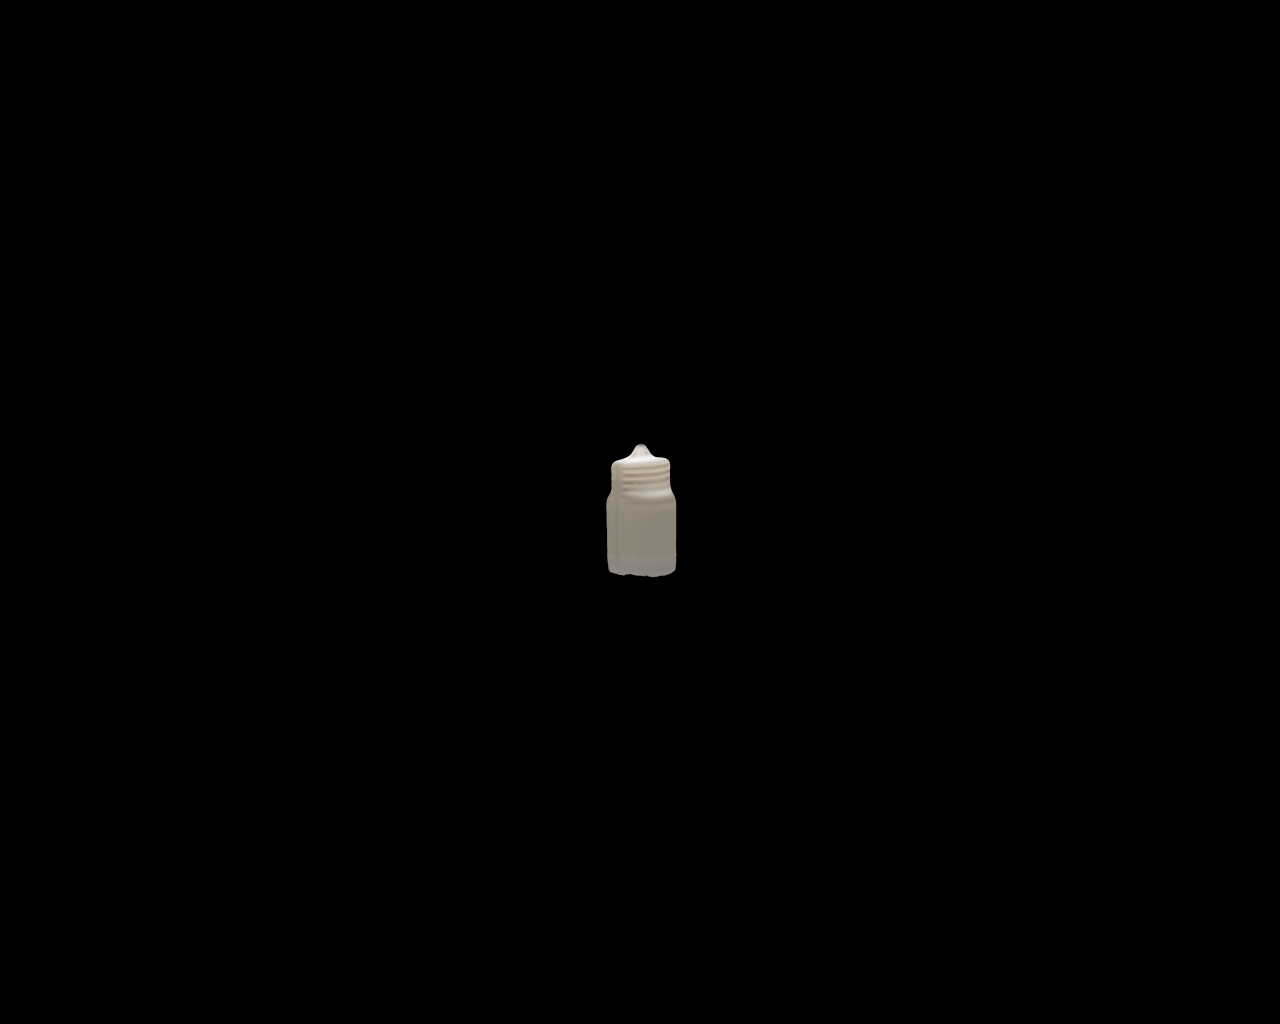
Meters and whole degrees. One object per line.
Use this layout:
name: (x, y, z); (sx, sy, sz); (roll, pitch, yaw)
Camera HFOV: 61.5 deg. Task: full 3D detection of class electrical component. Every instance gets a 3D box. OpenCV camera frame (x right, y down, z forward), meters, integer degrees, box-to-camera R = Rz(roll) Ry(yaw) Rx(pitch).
electrical component: (0.001, -0.003, 0.650); (0.043, 0.080, 0.043); (0, 9, 0)
